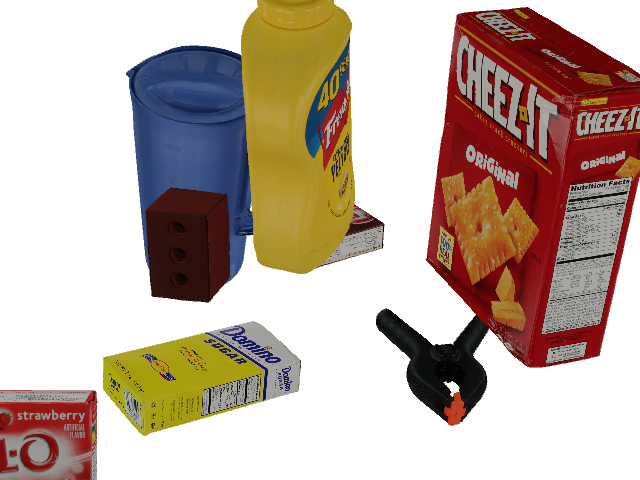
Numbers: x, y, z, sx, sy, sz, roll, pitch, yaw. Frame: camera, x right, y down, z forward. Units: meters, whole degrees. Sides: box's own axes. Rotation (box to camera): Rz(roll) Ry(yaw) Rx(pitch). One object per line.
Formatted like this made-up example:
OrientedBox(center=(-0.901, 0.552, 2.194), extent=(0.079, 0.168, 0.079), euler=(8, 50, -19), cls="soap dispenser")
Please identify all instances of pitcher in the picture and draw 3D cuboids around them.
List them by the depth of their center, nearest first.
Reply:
OrientedBox(center=(-0.118, -0.062, 1.090), extent=(0.144, 0.243, 0.149), euler=(-7, 44, -15), cls="pitcher")

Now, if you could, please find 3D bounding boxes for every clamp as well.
OrientedBox(center=(0.133, 0.120, 1.079), extent=(0.120, 0.039, 0.171), euler=(-8, 34, -9), cls="clamp")

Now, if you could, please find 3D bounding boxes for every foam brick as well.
OrientedBox(center=(-0.107, 0.003, 0.869), extent=(0.053, 0.078, 0.051), euler=(5, 23, 15), cls="foam brick")

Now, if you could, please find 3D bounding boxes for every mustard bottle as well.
OrientedBox(center=(-0.012, -0.078, 0.609), extent=(0.058, 0.192, 0.096), euler=(13, 46, 15), cls="mustard bottle")

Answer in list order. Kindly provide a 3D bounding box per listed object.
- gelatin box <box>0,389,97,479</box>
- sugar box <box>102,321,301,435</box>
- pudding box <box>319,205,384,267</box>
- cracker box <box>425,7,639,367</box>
OrientedBox(center=(-0.158, 0.113, 0.535), extent=(0.089, 0.073, 0.030), euler=(1, 6, -4), cls="gelatin box")
OrientedBox(center=(-0.117, 0.133, 1.064), extent=(0.175, 0.048, 0.093), euler=(-14, 32, -31), cls="sugar box")
OrientedBox(center=(0.004, -0.009, 1.243), extent=(0.113, 0.039, 0.090), euler=(-18, 31, -28), cls="pudding box")
OrientedBox(center=(0.148, -0.040, 0.775), extent=(0.072, 0.214, 0.164), euler=(-9, 32, -20), cls="cracker box")
